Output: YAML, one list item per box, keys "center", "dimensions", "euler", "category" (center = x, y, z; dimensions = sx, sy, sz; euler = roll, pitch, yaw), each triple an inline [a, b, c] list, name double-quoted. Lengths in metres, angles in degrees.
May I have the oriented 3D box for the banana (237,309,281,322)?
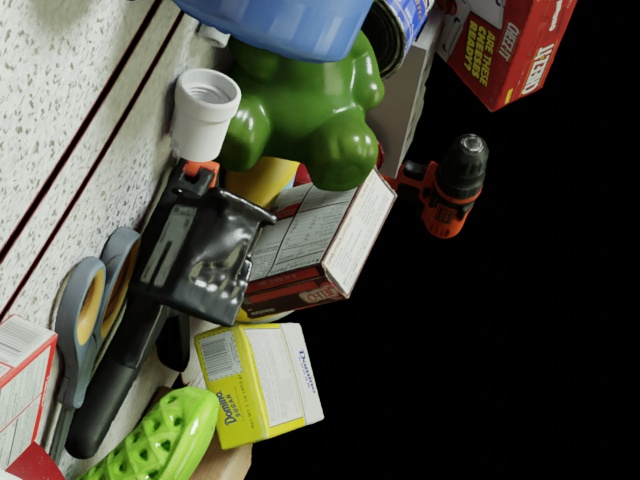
- center: [-0.037, 0.028, 0.837]
  dimensions: [0.197, 0.037, 0.070]
  euler: [-30, 128, -56]
  category: "banana"

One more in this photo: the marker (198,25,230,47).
- center: [-0.044, -0.178, 0.664]
  dimensions: [0.020, 0.020, 0.121]
  euler: [54, 58, -80]
  category: "marker"

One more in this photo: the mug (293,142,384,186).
- center: [-0.005, -0.064, 1.026]
  dimensions: [0.117, 0.093, 0.081]
  euler: [-11, -138, 55]
  category: "mug"

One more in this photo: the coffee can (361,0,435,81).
- center: [0.045, -0.209, 0.864]
  dimensions: [0.103, 0.103, 0.140]
  euler: [101, 14, -53]
  category: "coffee can"

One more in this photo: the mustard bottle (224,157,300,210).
- center: [-0.051, -0.033, 0.857]
  dimensions: [0.096, 0.058, 0.192]
  euler: [-62, 170, -49]
  category: "mustard bottle"

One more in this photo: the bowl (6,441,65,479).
- center: [-0.181, 0.183, 0.594]
  dimensions: [0.162, 0.055, 0.162]
  euler: [22, 89, -82]
  category: "bowl"

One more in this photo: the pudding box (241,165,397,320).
- center: [-0.005, 0.001, 0.759]
  dimensions: [0.039, 0.090, 0.113]
  euler: [53, 43, -28]
  category: "pudding box"

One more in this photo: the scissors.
- center: [-0.154, 0.087, 0.647]
  dimensions: [0.096, 0.016, 0.202]
  euler: [11, 99, -83]
  category: "scissors"

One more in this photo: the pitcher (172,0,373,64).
- center: [0.005, -0.223, 0.546]
  dimensions: [0.149, 0.145, 0.243]
  euler: [-16, 133, -64]
  category: "pitcher"

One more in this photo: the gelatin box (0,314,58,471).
- center: [-0.168, 0.088, 0.520]
  dimensions: [0.089, 0.030, 0.073]
  euler: [-50, 161, -59]
  category: "gelatin box"

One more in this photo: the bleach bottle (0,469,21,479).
- center: [-0.205, 0.191, 0.393]
  dimensions: [0.250, 0.068, 0.102]
  euler: [-64, 150, -14]
  category: "bleach bottle"

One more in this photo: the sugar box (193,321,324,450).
- center: [-0.047, 0.117, 0.889]
  dimensions: [0.176, 0.048, 0.093]
  euler: [26, 48, -76]
  category: "sugar box"

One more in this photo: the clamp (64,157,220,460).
- center: [-0.113, 0.042, 0.731]
  dimensions: [0.164, 0.036, 0.210]
  euler: [-51, 161, -60]
  category: "clamp"

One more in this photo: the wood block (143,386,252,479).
- center: [-0.139, 0.238, 0.884]
  dimensions: [0.090, 0.091, 0.206]
  euler: [99, 16, -54]
  category: "wood block"

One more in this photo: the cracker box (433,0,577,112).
- center: [0.132, -0.248, 0.952]
  dimensions: [0.072, 0.214, 0.164]
  euler: [-27, 153, -22]
  category: "cracker box"

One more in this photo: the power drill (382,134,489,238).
- center: [0.085, -0.082, 1.158]
  dimensions: [0.184, 0.188, 0.057]
  euler: [99, 16, -62]
  category: "power drill"
